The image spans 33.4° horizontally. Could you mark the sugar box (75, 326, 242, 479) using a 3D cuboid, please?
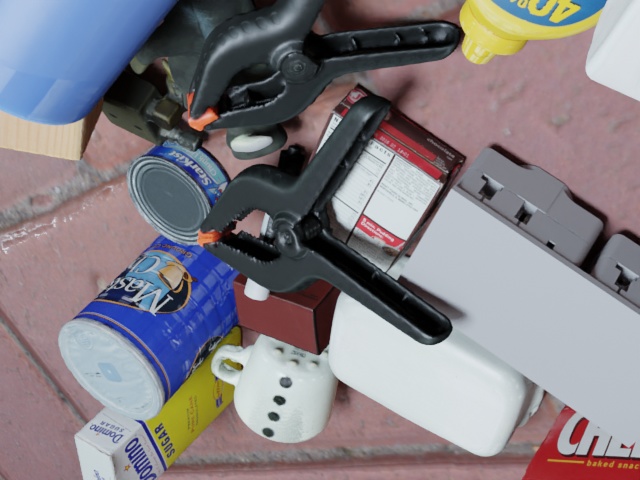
[{"bbox_3d":[-0.137,0.152,0.943,0.048,0.176,0.093,23,137,22],"label":"sugar box"}]

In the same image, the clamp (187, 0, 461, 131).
[{"bbox_3d":[-0.004,-0.112,0.641,0.172,0.039,0.120,-33,126,32],"label":"clamp"}]

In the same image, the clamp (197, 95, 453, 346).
[{"bbox_3d":[-0.005,0.001,0.727,0.210,0.036,0.164,-11,103,47],"label":"clamp"}]

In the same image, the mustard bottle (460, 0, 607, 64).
[{"bbox_3d":[0.121,-0.158,0.537,0.096,0.058,0.192,27,141,-4],"label":"mustard bottle"}]

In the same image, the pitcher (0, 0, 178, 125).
[{"bbox_3d":[-0.116,-0.180,0.554,0.149,0.145,0.243,28,118,-27],"label":"pitcher"}]

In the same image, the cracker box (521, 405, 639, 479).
[{"bbox_3d":[0.197,0.197,0.681,0.164,0.213,0.072,-6,120,42],"label":"cracker box"}]

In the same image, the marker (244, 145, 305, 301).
[{"bbox_3d":[-0.034,-0.013,0.793,0.020,0.020,0.121,24,111,21],"label":"marker"}]

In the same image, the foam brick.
[{"bbox_3d":[-0.023,0.047,0.851,0.078,0.052,0.051,19,136,26],"label":"foam brick"}]

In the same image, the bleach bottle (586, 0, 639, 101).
[{"bbox_3d":[0.256,-0.067,0.483,0.251,0.068,0.103,24,146,0],"label":"bleach bottle"}]

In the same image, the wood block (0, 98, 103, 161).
[{"bbox_3d":[-0.184,-0.168,0.694,0.090,0.090,0.206,10,121,-6],"label":"wood block"}]

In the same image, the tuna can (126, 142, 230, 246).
[{"bbox_3d":[-0.112,-0.039,0.858,0.086,0.033,0.086,22,137,22],"label":"tuna can"}]

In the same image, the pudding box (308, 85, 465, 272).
[{"bbox_3d":[0.036,-0.038,0.735,0.090,0.039,0.114,36,139,7],"label":"pudding box"}]

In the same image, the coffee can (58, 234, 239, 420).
[{"bbox_3d":[-0.132,0.065,0.887,0.103,0.140,0.103,22,137,22],"label":"coffee can"}]
